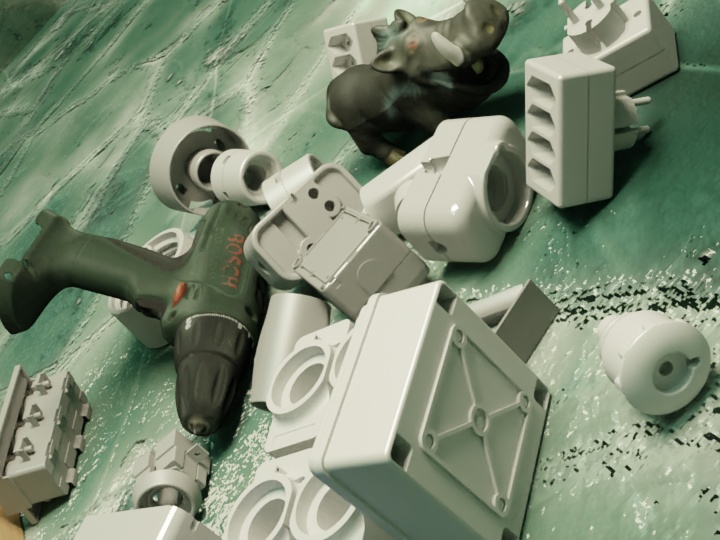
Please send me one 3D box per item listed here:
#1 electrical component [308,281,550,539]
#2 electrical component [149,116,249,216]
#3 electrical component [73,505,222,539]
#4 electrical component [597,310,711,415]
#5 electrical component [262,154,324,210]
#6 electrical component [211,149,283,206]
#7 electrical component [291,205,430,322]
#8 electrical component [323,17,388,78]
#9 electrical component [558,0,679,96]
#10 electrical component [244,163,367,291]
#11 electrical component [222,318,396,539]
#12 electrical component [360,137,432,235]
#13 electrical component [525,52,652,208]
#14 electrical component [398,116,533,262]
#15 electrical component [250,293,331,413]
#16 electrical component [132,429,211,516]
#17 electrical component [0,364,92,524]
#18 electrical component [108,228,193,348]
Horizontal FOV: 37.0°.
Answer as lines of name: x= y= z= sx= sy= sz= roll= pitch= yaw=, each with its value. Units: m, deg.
electrical component: x=0.040 y=0.080 z=0.552 sx=0.056 sy=0.109 sz=0.108 roll=-16 pitch=41 yaw=40
electrical component: x=-0.156 y=-0.101 z=1.053 sx=0.099 sy=0.099 sz=0.064 roll=-53 pitch=36 yaw=-10
electrical component: x=-0.133 y=0.195 z=0.675 sx=0.113 sy=0.078 sz=0.057 roll=-18 pitch=38 yaw=42
electrical component: x=0.140 y=0.040 z=0.534 sx=0.048 sy=0.048 sz=0.062 roll=-47 pitch=22 yaw=2
electrical component: x=-0.047 y=-0.065 z=0.904 sx=0.047 sy=0.055 sz=0.055 roll=-34 pitch=31 yaw=16
electrical component: x=-0.104 y=-0.086 z=1.007 sx=0.047 sy=0.055 sz=0.055 roll=5 pitch=58 yaw=51
electrical component: x=0.000 y=0.000 z=0.760 sx=0.061 sy=0.061 sz=0.096 roll=-49 pitch=21 yaw=-3
electrical component: x=0.018 y=-0.177 z=0.943 sx=0.076 sy=0.083 sz=0.047 roll=-19 pitch=13 yaw=-33
electrical component: x=0.161 y=-0.156 z=0.710 sx=0.066 sy=0.077 sz=0.047 roll=-27 pitch=35 yaw=33
electrical component: x=-0.042 y=-0.032 z=0.832 sx=0.095 sy=0.053 sz=0.059 roll=-44 pitch=2 yaw=-17
electrical component: x=-0.008 y=0.110 z=0.629 sx=0.105 sy=0.060 sz=0.186 roll=-23 pitch=37 yaw=37
electrical component: x=0.043 y=-0.052 z=0.775 sx=0.077 sy=0.044 sz=0.079 roll=-34 pitch=31 yaw=22
electrical component: x=0.146 y=-0.090 z=0.663 sx=0.076 sy=0.083 sz=0.047 roll=-12 pitch=26 yaw=-14
electrical component: x=0.075 y=-0.054 z=0.715 sx=0.059 sy=0.053 sz=0.095 roll=2 pitch=58 yaw=43
electrical component: x=-0.053 y=0.063 z=0.757 sx=0.079 sy=0.043 sz=0.077 roll=140 pitch=142 yaw=-67
electrical component: x=-0.136 y=0.152 z=0.766 sx=0.066 sy=0.048 sz=0.055 roll=-40 pitch=22 yaw=14
electrical component: x=-0.282 y=0.148 z=0.945 sx=0.063 sy=0.078 sz=0.121 roll=-17 pitch=36 yaw=9
electrical component: x=-0.185 y=0.011 z=0.987 sx=0.108 sy=0.060 sz=0.108 roll=-33 pitch=32 yaw=24
